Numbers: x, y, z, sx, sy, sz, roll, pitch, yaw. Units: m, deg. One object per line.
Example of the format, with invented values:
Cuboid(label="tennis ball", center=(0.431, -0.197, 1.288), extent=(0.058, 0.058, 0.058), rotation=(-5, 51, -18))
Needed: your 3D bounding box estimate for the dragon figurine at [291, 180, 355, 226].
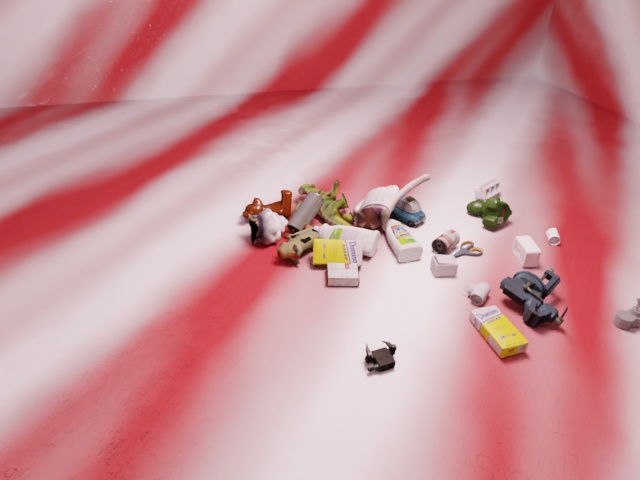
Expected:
Cuboid(label="dragon figurine", center=(0.006, -0.105, 2.089), extent=(0.243, 0.119, 0.420), rotation=(-17, 48, 2))

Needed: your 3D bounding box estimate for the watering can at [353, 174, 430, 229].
Cuboid(label="watering can", center=(0.267, -0.156, 2.056), extent=(0.344, 0.103, 0.229), rotation=(-21, 26, 35))

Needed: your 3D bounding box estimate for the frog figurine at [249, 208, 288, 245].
Cuboid(label="frog figurine", center=(-0.181, -0.054, 1.964), extent=(0.160, 0.120, 0.139), rotation=(-8, 66, -31))
